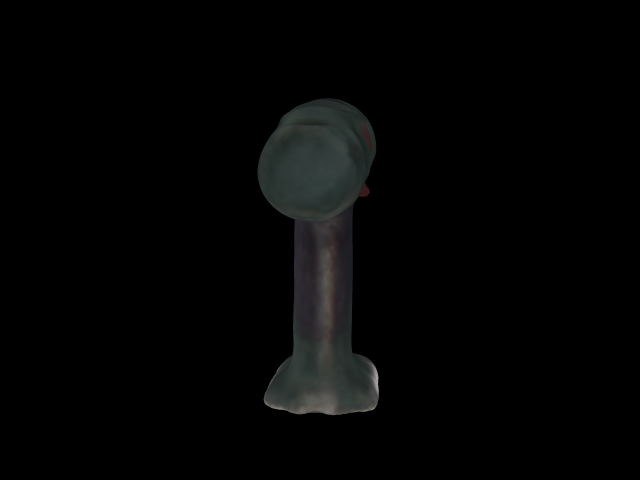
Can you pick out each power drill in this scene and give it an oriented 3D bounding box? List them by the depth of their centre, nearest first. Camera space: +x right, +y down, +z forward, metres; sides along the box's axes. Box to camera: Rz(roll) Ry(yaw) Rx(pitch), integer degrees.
[{"bbox_3d":[0.004,0.001,0.400,0.075,0.208,0.230,0,2,4],"label":"power drill"}]
